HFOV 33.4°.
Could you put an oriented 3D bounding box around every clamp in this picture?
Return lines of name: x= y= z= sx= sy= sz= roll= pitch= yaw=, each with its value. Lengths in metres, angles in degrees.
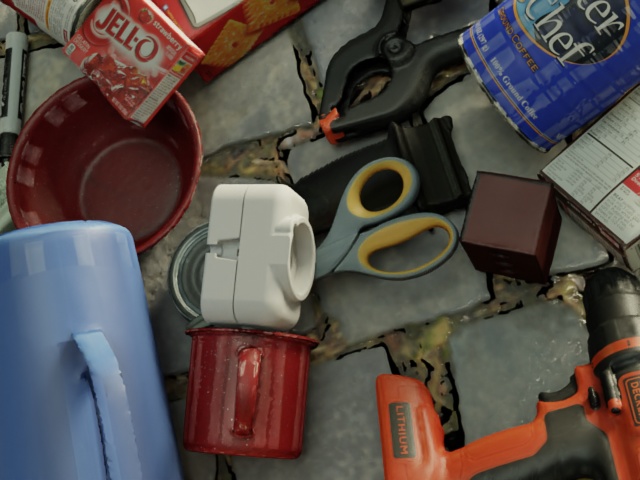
clamp: x=0.057 y=-0.147 z=0.806 sx=0.171 sy=0.039 sz=0.120 roll=-38 pitch=59 yaw=-4

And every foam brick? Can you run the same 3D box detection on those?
foam brick: x=0.129 y=-0.007 z=0.718 sx=0.053 sy=0.078 sz=0.051 roll=11 pitch=77 yaw=21

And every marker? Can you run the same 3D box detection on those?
marker: x=-0.259 y=-0.118 z=0.897 sx=0.020 sy=0.020 sz=0.121 roll=-6 pitch=71 yaw=14

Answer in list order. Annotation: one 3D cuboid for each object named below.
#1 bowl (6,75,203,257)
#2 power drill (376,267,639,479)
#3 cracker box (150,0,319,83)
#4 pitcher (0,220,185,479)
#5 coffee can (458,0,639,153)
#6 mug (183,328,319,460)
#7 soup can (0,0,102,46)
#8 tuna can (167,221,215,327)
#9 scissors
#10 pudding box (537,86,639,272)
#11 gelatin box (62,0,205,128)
bowl: x=-0.158 y=-0.048 z=0.826 sx=0.162 sy=0.055 sz=0.162 roll=-5 pitch=72 yaw=15
power drill: x=0.131 y=0.104 z=0.669 sx=0.188 sy=0.057 sz=0.184 roll=-15 pitch=43 yaw=13
cracker box: x=-0.055 y=-0.255 z=0.855 sx=0.214 sy=0.072 sz=0.164 roll=-36 pitch=68 yaw=2
pitcher: x=-0.156 y=0.112 z=0.701 sx=0.149 sy=0.144 sz=0.243 roll=-14 pitch=81 yaw=20
coffee can: x=0.178 y=-0.139 z=0.710 sx=0.140 sy=0.102 sz=0.103 roll=-37 pitch=65 yaw=24
mug: x=-0.049 y=0.104 z=0.717 sx=0.093 sy=0.117 sz=0.081 roll=6 pitch=79 yaw=-5
soup can: x=-0.212 y=-0.202 z=0.884 sx=0.102 sy=0.068 sz=0.068 roll=36 pitch=85 yaw=22
tuna can: x=-0.068 y=0.028 z=0.788 sx=0.086 sy=0.033 sz=0.086 roll=-5 pitch=72 yaw=15
scissors: x=-0.005 y=0.001 z=0.749 sx=0.202 sy=0.016 sz=0.096 roll=-11 pitch=78 yaw=10
pudding box: x=0.219 y=-0.049 z=0.720 sx=0.113 sy=0.039 sz=0.090 roll=-40 pitch=55 yaw=-1
gelatin box: x=-0.140 y=-0.140 z=0.796 sx=0.073 sy=0.030 sz=0.089 roll=-48 pitch=67 yaw=9
